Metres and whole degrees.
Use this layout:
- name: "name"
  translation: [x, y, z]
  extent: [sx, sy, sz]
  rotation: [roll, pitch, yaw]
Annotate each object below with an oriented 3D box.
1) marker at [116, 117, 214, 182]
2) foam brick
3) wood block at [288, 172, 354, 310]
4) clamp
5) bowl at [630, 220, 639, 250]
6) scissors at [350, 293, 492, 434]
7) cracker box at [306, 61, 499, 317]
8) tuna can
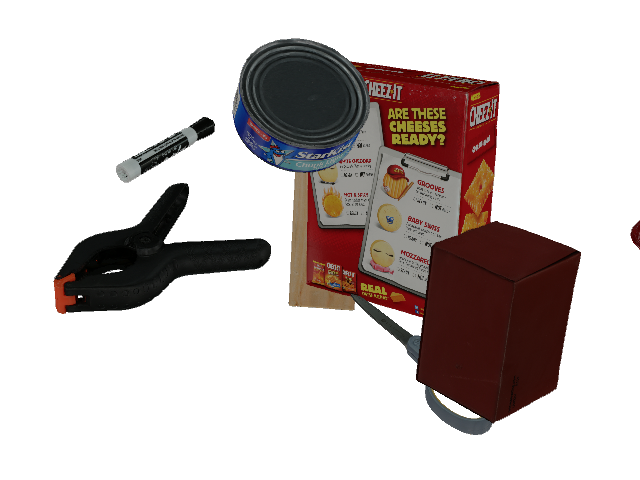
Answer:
- name: "marker"
  translation: [-0.145, -0.089, 1.023]
  extent: [0.020, 0.020, 0.120]
  rotation: [0, 28, 44]
- name: "foam brick"
  translation: [0.084, 0.038, 0.515]
  extent: [0.052, 0.078, 0.051]
  rotation: [-18, 33, -40]
- name: "wood block"
  translation: [0.008, -0.023, 1.393]
  extent: [0.090, 0.206, 0.091]
  rotation: [4, 25, 0]
- name: "clamp"
  translation: [-0.139, 0.006, 0.844]
  extent: [0.171, 0.039, 0.120]
  rotation: [-17, 36, -31]
- name: "bowl"
  translation: [0.406, 0.019, 1.115]
  extent: [0.162, 0.055, 0.162]
  rotation: [-3, 23, 1]
- name: "scissors"
  translation: [0.102, 0.090, 0.877]
  extent: [0.096, 0.016, 0.202]
  rotation: [-7, 30, -16]
- name: "cracker box"
  translation: [0.072, -0.047, 0.978]
  extent: [0.164, 0.214, 0.071]
  rotation: [14, 23, 32]
- name: "tuna can"
  translation: [-0.013, -0.087, 0.690]
  extent: [0.086, 0.086, 0.034]
  rotation: [0, -29, -16]
